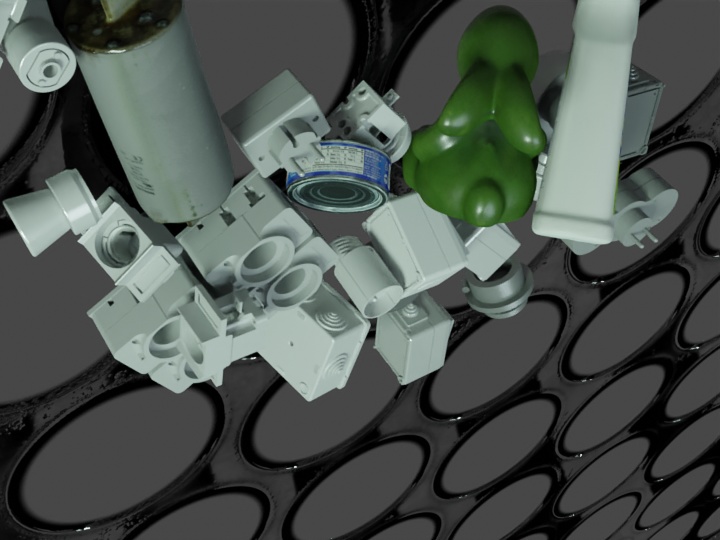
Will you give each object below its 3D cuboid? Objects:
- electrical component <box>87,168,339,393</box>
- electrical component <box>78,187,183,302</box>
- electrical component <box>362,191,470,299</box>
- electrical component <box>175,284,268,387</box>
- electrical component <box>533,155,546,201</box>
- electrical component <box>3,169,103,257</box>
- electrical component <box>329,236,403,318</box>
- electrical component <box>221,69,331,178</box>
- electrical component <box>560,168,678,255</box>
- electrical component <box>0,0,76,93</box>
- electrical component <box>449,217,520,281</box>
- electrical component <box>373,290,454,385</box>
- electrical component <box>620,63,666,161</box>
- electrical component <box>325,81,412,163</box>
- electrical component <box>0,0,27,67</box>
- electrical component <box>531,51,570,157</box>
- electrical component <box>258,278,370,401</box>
[{"bbox_3d":[-0.118,0.016,0.908,0.186,0.060,0.105,-40,147,3],"label":"electrical component"},{"bbox_3d":[-0.170,-0.019,0.811,0.042,0.081,0.064,-44,169,9],"label":"electrical component"},{"bbox_3d":[0.051,-0.032,0.988,0.061,0.096,0.062,-20,171,-27],"label":"electrical component"},{"bbox_3d":[-0.109,0.049,0.860,0.064,0.042,0.081,-20,143,-28],"label":"electrical component"},{"bbox_3d":[0.184,-0.101,1.079,0.035,0.035,0.061,-18,140,-28],"label":"electrical component"},{"bbox_3d":[-0.217,-0.041,0.760,0.055,0.045,0.045,-29,146,-14],"label":"electrical component"},{"bbox_3d":[0.000,0.000,0.983,0.043,0.081,0.043,-26,150,-17],"label":"electrical component"},{"bbox_3d":[-0.054,-0.100,0.815,0.066,0.076,0.047,-37,147,-3],"label":"electrical component"},{"bbox_3d":[0.266,-0.049,1.076,0.138,0.073,0.052,-20,143,-25],"label":"electrical component"},{"bbox_3d":[-0.197,-0.137,0.645,0.044,0.065,0.044,-25,145,-19],"label":"electrical component"},{"bbox_3d":[0.114,-0.038,1.063,0.061,0.061,0.096,-45,146,10],"label":"electrical component"},{"bbox_3d":[0.058,0.062,1.130,0.061,0.061,0.096,-23,144,-22],"label":"electrical component"},{"bbox_3d":[0.248,-0.160,1.051,0.062,0.061,0.096,-18,134,-28],"label":"electrical component"},{"bbox_3d":[0.011,-0.117,0.886,0.066,0.048,0.055,-45,139,10],"label":"electrical component"},{"bbox_3d":[-0.224,-0.156,0.592,0.063,0.079,0.121,-17,145,-57],"label":"electrical component"},{"bbox_3d":[0.178,-0.155,1.004,0.099,0.064,0.099,-19,129,-26],"label":"electrical component"},{"bbox_3d":[-0.048,0.060,0.996,0.048,0.100,0.099,-24,146,-43],"label":"electrical component"}]
